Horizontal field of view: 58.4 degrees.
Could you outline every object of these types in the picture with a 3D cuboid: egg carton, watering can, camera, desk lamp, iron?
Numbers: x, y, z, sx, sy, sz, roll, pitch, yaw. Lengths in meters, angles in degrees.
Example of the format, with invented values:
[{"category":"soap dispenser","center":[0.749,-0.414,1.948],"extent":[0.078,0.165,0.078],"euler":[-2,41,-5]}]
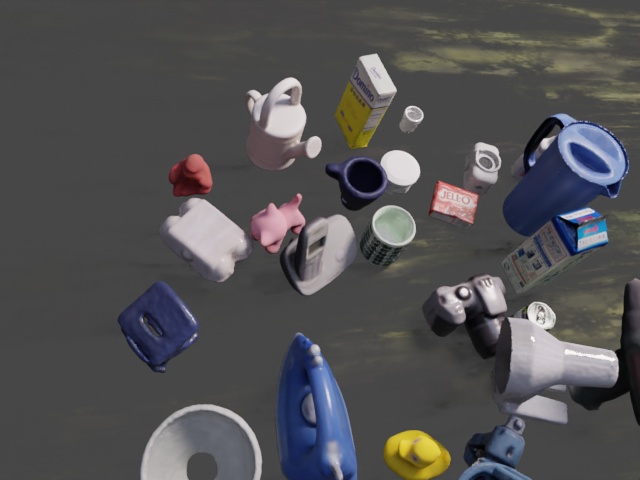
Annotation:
[{"category":"egg carton","center":[-0.195,0.000,0.980],"extent":[0.150,0.069,0.107],"euler":[38,62,7]},{"category":"watering can","center":[-0.070,-0.215,1.045],"extent":[0.173,0.194,0.101],"euler":[25,61,0]},{"category":"camera","center":[0.277,0.139,1.007],"extent":[0.143,0.100,0.136],"euler":[-13,68,-19]},{"category":"desk lamp","center":[0.357,0.213,0.926],"extent":[0.203,0.213,0.118],"euler":[13,62,-7]},{"category":"iron","center":[-0.005,0.247,0.864],"extent":[0.119,0.141,0.258],"euler":[-4,66,-15]}]

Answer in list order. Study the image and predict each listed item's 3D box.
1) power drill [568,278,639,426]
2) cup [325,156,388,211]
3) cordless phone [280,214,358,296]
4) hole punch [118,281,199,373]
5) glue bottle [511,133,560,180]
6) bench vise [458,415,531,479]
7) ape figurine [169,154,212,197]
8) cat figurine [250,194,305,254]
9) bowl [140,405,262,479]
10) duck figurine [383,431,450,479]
[{"category":"power drill","center":[0.505,0.205,0.968],"extent":[0.076,0.208,0.229],"euler":[0,64,-13]},{"category":"cup","center":[0.059,-0.100,1.076],"extent":[0.118,0.095,0.092],"euler":[17,62,-4]},{"category":"cordless phone","center":[0.009,0.003,0.962],"extent":[0.148,0.185,0.094],"euler":[-38,78,-26]},{"category":"hole punch","center":[-0.250,0.136,0.889],"extent":[0.101,0.091,0.108],"euler":[-38,78,-26]},{"category":"glue bottle","center":[0.463,-0.178,1.165],"extent":[0.078,0.173,0.037],"euler":[5,63,-10]},{"category":"bench vise","center":[0.258,0.347,0.833],"extent":[0.121,0.219,0.207],"euler":[14,62,-6]},{"category":"ape figurine","center":[-0.226,-0.120,1.019],"extent":[0.078,0.092,0.076],"euler":[32,62,3]},{"category":"cat figurine","center":[-0.076,-0.033,0.998],"extent":[0.067,0.117,0.128],"euler":[42,63,9]},{"category":"bowl","center":[-0.170,0.328,0.823],"extent":[0.167,0.074,0.167],"euler":[5,63,-11]},{"category":"duck figurine","center":[0.159,0.334,0.892],"extent":[0.104,0.086,0.077],"euler":[13,62,-7]}]
